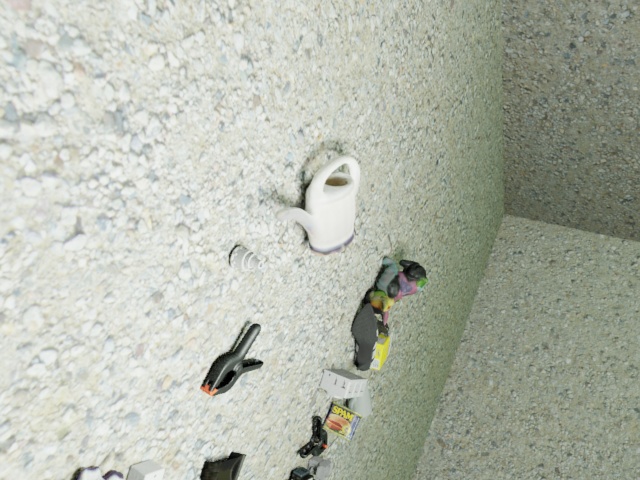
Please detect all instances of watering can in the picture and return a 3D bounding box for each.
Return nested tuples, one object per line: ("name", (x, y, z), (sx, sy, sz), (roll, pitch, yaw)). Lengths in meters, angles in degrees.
("watering can", (0.004, -0.059, 1.173), (0.354, 0.104, 0.219), (-43, 139, -46))

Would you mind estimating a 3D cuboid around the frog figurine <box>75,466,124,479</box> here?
("frog figurine", (-0.297, 0.420, 0.773), (0.125, 0.160, 0.134), (-49, 143, -38))
